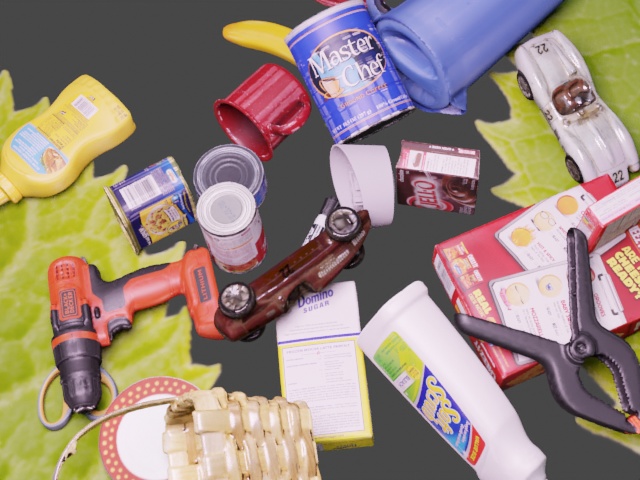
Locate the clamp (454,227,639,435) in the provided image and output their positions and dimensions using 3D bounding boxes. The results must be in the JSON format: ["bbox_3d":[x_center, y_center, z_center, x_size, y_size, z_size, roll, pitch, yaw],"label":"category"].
[{"bbox_3d":[0.260,0.100,1.071,0.164,0.036,0.210,-42,83,-10],"label":"clamp"}]

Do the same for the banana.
[{"bbox_3d":[-0.033,-0.223,1.315,0.069,0.037,0.198,-42,69,-15],"label":"banana"}]

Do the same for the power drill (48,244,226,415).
[{"bbox_3d":[-0.199,0.088,1.161,0.187,0.057,0.184,-11,62,-8],"label":"power drill"}]

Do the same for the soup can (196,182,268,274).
[{"bbox_3d":[-0.097,-0.013,1.187,0.068,0.102,0.068,-2,65,4],"label":"soup can"}]

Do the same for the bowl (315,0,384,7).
[{"bbox_3d":[0.040,-0.378,1.371,0.162,0.055,0.162,-1,66,3],"label":"bowl"}]

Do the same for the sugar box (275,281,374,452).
[{"bbox_3d":[0.003,0.136,1.144,0.093,0.048,0.176,-6,62,3],"label":"sugar box"}]

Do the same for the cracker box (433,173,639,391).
[{"bbox_3d":[0.251,0.046,1.152,0.213,0.072,0.164,-22,68,-7],"label":"cracker box"}]

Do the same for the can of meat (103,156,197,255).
[{"bbox_3d":[-0.189,-0.040,1.207,0.084,0.102,0.057,-28,66,-11],"label":"can of meat"}]

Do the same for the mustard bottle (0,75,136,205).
[{"bbox_3d":[-0.319,-0.107,1.271,0.096,0.058,0.191,41,74,20],"label":"mustard bottle"}]

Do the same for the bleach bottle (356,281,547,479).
[{"bbox_3d":[0.148,0.166,1.078,0.068,0.103,0.251,-33,75,-35],"label":"bleach bottle"}]

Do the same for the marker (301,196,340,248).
[{"bbox_3d":[-0.008,0.001,1.220,0.020,0.020,0.121,21,69,13],"label":"marker"}]

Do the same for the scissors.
[{"bbox_3d":[-0.253,0.117,1.187,0.096,0.016,0.201,12,67,8],"label":"scissors"}]

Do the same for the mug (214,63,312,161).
[{"bbox_3d":[-0.057,-0.151,1.249,0.081,0.093,0.117,-46,37,-21],"label":"mug"}]

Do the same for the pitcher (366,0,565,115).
[{"bbox_3d":[0.181,-0.279,1.273,0.242,0.149,0.145,-40,45,-17],"label":"pitcher"}]

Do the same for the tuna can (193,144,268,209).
[{"bbox_3d":[-0.105,-0.069,1.251,0.086,0.034,0.086,-2,65,3],"label":"tuna can"}]

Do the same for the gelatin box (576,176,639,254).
[{"bbox_3d":[0.309,-0.030,1.103,0.089,0.073,0.030,-30,70,-12],"label":"gelatin box"}]

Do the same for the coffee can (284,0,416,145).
[{"bbox_3d":[0.034,-0.191,1.230,0.102,0.103,0.140,-26,89,-8],"label":"coffee can"}]

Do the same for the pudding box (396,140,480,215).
[{"bbox_3d":[0.132,-0.068,1.190,0.090,0.113,0.039,8,70,8],"label":"pudding box"}]
